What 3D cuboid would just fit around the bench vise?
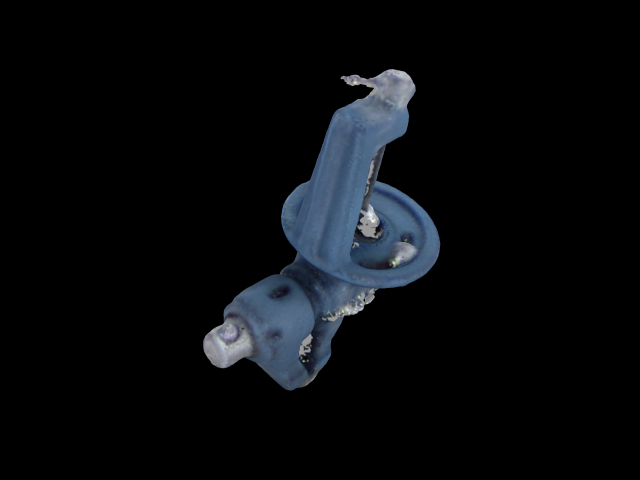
[{"bbox_3d":[0.014,0.006,0.397,0.121,0.220,0.208,22,57,16],"label":"bench vise"}]
